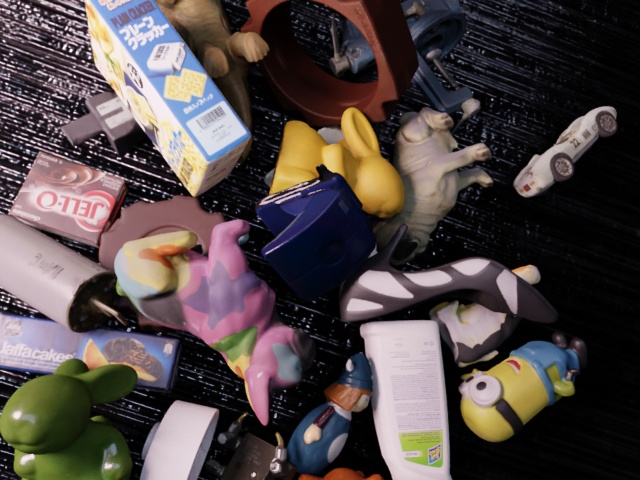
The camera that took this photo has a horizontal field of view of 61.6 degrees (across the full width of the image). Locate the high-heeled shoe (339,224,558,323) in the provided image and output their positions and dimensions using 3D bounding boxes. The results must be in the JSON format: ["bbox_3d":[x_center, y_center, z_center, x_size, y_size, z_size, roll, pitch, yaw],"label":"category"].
[{"bbox_3d":[0.150,0.083,0.647,0.249,0.086,0.145,28,84,6],"label":"high-heeled shoe"}]

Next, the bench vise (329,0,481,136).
[{"bbox_3d":[0.139,-0.267,0.793,0.224,0.128,0.241,-27,73,-18],"label":"bench vise"}]

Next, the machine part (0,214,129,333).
[{"bbox_3d":[-0.317,0.036,0.612,0.243,0.079,0.079,25,69,20],"label":"machine part"}]

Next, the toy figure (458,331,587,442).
[{"bbox_3d":[0.264,0.188,0.694,0.180,0.082,0.089,-23,76,-14],"label":"toy figure"}]

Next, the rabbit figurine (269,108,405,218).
[{"bbox_3d":[0.026,-0.082,0.696,0.173,0.121,0.162,14,56,-2],"label":"rabbit figurine"}]

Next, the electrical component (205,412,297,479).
[{"bbox_3d":[-0.079,0.250,0.615,0.102,0.045,0.078,21,60,35],"label":"electrical component"}]

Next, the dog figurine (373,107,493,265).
[{"bbox_3d":[0.121,-0.077,0.752,0.190,0.121,0.173,-41,50,-2],"label":"dog figurine"}]

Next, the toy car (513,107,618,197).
[{"bbox_3d":[0.376,-0.136,0.819,0.202,0.073,0.056,-41,85,-19],"label":"toy car"}]

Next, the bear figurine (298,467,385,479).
[{"bbox_3d":[-0.025,0.317,0.583,0.132,0.120,0.196,36,70,-1],"label":"bear figurine"}]

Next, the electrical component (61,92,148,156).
[{"bbox_3d":[-0.277,-0.155,0.719,0.119,0.047,0.075,-37,83,-18],"label":"electrical component"}]

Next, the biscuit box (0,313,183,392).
[{"bbox_3d":[-0.269,0.133,0.627,0.203,0.059,0.063,10,72,-7],"label":"biscuit box"}]

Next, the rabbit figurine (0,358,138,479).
[{"bbox_3d":[-0.235,0.187,0.517,0.121,0.170,0.159,7,40,7],"label":"rabbit figurine"}]

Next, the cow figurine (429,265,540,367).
[{"bbox_3d":[0.239,0.100,0.726,0.167,0.068,0.098,-24,84,-13],"label":"cow figurine"}]

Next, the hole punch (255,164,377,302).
[{"bbox_3d":[-0.001,-0.002,0.602,0.116,0.142,0.092,-22,44,16],"label":"hole punch"}]

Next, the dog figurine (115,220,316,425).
[{"bbox_3d":[-0.110,0.095,0.586,0.191,0.108,0.219,-13,80,-16],"label":"dog figurine"}]

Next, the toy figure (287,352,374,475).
[{"bbox_3d":[0.019,0.208,0.646,0.058,0.064,0.154,36,85,-3],"label":"toy figure"}]

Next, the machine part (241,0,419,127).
[{"bbox_3d":[0.014,-0.253,0.704,0.087,0.201,0.201,-57,134,-31],"label":"machine part"}]

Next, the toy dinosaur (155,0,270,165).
[{"bbox_3d":[-0.179,-0.317,0.702,0.105,0.198,0.471,-18,88,-24],"label":"toy dinosaur"}]

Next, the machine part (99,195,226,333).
[{"bbox_3d":[-0.188,0.028,0.676,0.179,0.056,0.179,3,73,-9],"label":"machine part"}]
